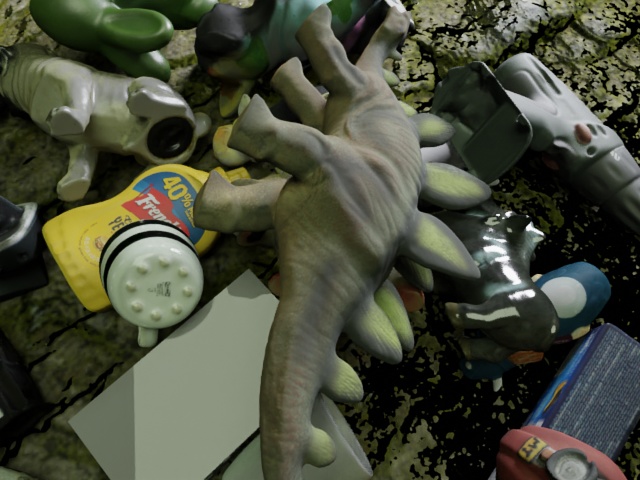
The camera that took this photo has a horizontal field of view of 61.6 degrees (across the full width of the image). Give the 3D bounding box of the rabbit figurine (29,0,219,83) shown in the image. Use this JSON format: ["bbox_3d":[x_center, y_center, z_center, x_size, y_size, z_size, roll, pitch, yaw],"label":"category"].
[{"bbox_3d":[-0.205,-0.239,0.566,0.170,0.121,0.159,-33,81,-22],"label":"rabbit figurine"}]

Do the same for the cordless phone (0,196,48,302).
[{"bbox_3d":[-0.322,-0.001,0.440,0.147,0.184,0.089,-21,76,-9],"label":"cordless phone"}]

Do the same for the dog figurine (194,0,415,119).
[{"bbox_3d":[-0.027,-0.218,0.580,0.219,0.191,0.108,-31,73,24],"label":"dog figurine"}]

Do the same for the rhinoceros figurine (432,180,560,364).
[{"bbox_3d":[0.148,0.016,0.480,0.112,0.073,0.190,-20,42,14],"label":"rhinoceros figurine"}]

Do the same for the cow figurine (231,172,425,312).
[{"bbox_3d":[-0.001,-0.001,0.493,0.195,0.085,0.127,25,32,-5],"label":"cow figurine"}]

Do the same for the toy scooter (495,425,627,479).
[{"bbox_3d":[0.197,0.196,0.340,0.075,0.135,0.184,-39,73,-12],"label":"toy scooter"}]

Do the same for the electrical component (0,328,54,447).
[{"bbox_3d":[-0.317,0.130,0.458,0.115,0.058,0.134,-38,74,-16],"label":"electrical component"}]

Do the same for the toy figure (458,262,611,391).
[{"bbox_3d":[0.193,0.075,0.494,0.154,0.057,0.064,-31,35,-11],"label":"toy figure"}]

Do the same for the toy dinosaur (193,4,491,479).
[{"bbox_3d":[0.019,-0.022,0.388,0.198,0.105,0.471,27,58,-9],"label":"toy dinosaur"}]

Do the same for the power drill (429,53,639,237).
[{"bbox_3d":[0.215,-0.092,0.506,0.207,0.086,0.232,-8,59,-34],"label":"power drill"}]

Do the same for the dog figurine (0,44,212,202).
[{"bbox_3d":[-0.225,-0.146,0.553,0.172,0.121,0.191,-7,46,-39],"label":"dog figurine"}]

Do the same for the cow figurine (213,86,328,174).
[{"bbox_3d":[-0.027,-0.112,0.536,0.167,0.098,0.068,-10,76,-6],"label":"cow figurine"}]

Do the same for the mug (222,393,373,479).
[{"bbox_3d":[-0.016,0.192,0.435,0.107,0.080,0.109,-31,78,0],"label":"mug"}]

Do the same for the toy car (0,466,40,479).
[{"bbox_3d":[-0.277,0.278,0.404,0.073,0.056,0.201,17,71,-2],"label":"toy car"}]

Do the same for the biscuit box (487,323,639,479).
[{"bbox_3d":[0.211,0.167,0.455,0.063,0.059,0.202,38,73,13],"label":"biscuit box"}]
